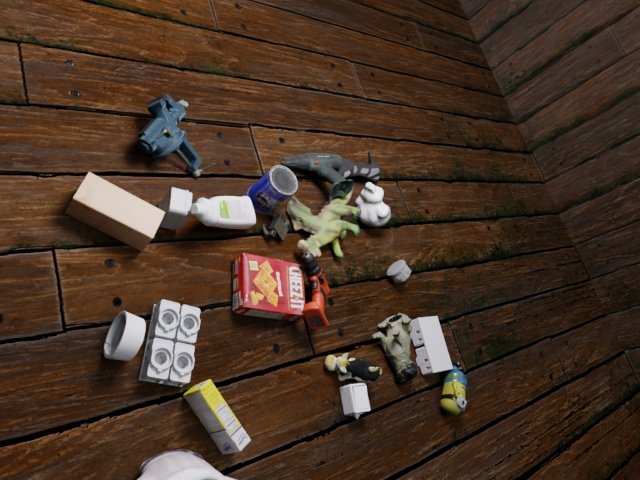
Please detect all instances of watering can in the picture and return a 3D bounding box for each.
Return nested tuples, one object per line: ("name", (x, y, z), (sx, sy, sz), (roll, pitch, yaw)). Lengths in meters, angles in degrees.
("watering can", (-0.313, 0.499, 1.047), (0.346, 0.223, 0.105), (17, 75, -31))

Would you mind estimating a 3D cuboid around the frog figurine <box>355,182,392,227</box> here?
("frog figurine", (0.191, -0.124, 1.857), (0.124, 0.156, 0.139), (-43, 61, -16))

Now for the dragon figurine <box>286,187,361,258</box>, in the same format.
("dragon figurine", (0.005, -0.087, 1.738), (0.241, 0.120, 0.421), (22, 45, -19))
